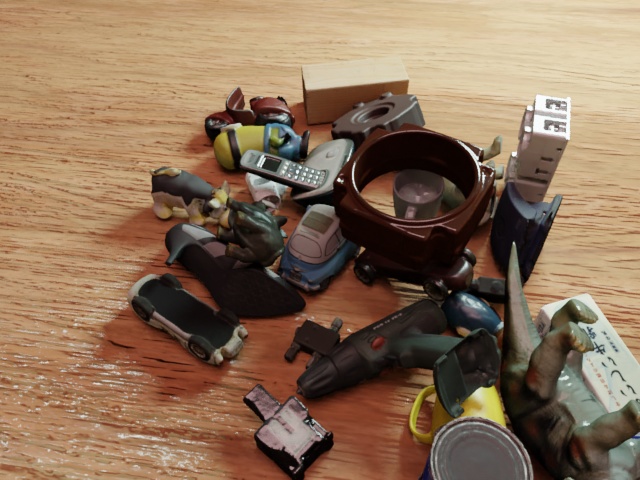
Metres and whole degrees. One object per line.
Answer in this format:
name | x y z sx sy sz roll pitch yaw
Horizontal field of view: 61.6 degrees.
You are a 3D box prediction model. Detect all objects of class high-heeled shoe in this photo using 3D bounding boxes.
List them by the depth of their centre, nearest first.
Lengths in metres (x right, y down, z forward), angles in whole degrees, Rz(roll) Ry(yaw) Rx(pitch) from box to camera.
high-heeled shoe | -0.136 0.042 0.860 0.249 0.086 0.145 22 21 -3

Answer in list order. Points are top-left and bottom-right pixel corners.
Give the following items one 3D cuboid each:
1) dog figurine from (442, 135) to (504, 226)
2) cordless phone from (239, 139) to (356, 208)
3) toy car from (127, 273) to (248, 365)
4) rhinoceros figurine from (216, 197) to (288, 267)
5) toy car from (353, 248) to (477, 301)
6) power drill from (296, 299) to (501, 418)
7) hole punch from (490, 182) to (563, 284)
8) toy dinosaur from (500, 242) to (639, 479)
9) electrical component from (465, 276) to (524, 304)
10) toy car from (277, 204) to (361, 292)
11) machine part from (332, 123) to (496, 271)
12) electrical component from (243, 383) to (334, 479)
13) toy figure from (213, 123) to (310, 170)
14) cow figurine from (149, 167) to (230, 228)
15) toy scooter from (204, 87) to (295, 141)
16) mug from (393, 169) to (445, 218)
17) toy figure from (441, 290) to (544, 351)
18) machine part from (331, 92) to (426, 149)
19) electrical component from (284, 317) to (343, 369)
dog figurine | 0.215 -0.104 0.947 0.191 0.121 0.172 5 46 25
cordless phone | -0.039 -0.134 0.945 0.184 0.088 0.146 20 53 0
toy car | -0.198 0.114 0.793 0.202 0.056 0.073 28 50 21
rhinoceros figurine | -0.100 -0.021 0.839 0.112 0.073 0.190 12 15 -16
toy car | 0.139 0.043 0.814 0.202 0.053 0.089 8 44 46
power drill | 0.106 0.157 0.684 0.232 0.207 0.086 -27 99 -29
hole punch | 0.313 -0.017 0.841 0.092 0.142 0.116 23 41 17
toy dinosaur | 0.283 0.202 0.634 0.131 0.192 0.405 21 32 -31
electrical component | 0.255 0.068 0.811 0.102 0.078 0.045 7 73 12
toy car | -0.002 -0.003 0.853 0.109 0.102 0.162 26 54 23
machine part | 0.135 -0.070 0.779 0.201 0.087 0.201 26 61 23
electrical component | -0.048 0.241 0.686 0.119 0.047 0.075 32 58 26
toy figure | -0.111 -0.176 1.015 0.180 0.082 0.089 4 48 2
cow figurine | -0.211 -0.077 0.924 0.167 0.098 0.068 13 45 12
toy scooter | -0.139 -0.261 1.091 0.184 0.075 0.135 -2 49 6
mug | 0.159 -0.048 0.881 0.081 0.107 0.109 7 56 13
toy figure | 0.246 0.126 0.765 0.155 0.057 0.064 34 92 21
machine part | 0.107 -0.220 1.017 0.179 0.056 0.179 -18 29 10
electrical component | -0.007 0.144 0.781 0.063 0.021 0.094 23 55 20
